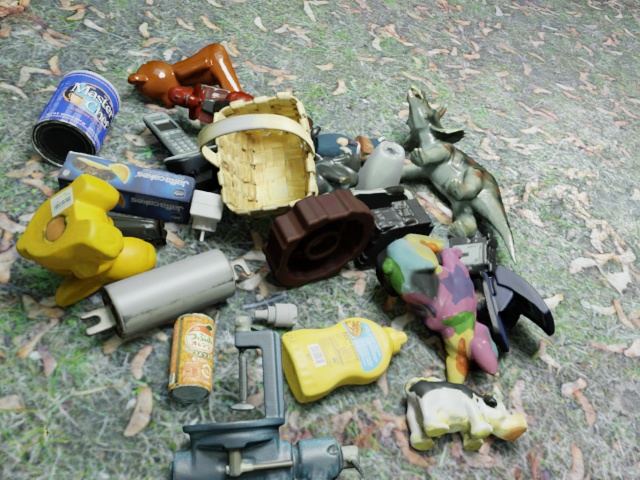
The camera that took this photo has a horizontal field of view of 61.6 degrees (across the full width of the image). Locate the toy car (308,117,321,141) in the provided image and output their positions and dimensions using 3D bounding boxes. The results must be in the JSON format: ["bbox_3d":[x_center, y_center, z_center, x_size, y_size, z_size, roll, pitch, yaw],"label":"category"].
[{"bbox_3d":[-0.069,-0.191,1.044,0.089,0.053,0.202,32,44,-2],"label":"toy car"}]

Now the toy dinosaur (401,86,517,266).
[{"bbox_3d":[0.279,-0.121,1.068,0.192,0.131,0.405,-25,68,-34],"label":"toy dinosaur"}]

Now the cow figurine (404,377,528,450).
[{"bbox_3d":[0.204,0.240,0.758,0.167,0.068,0.098,6,43,-15],"label":"cow figurine"}]

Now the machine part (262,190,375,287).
[{"bbox_3d":[-0.002,-0.003,0.828,0.179,0.179,0.056,-13,55,-28],"label":"machine part"}]

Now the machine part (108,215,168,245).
[{"bbox_3d":[-0.305,-0.015,0.822,0.139,0.039,0.084,3,44,-14],"label":"machine part"}]

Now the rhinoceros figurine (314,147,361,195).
[{"bbox_3d":[0.002,-0.109,0.990,0.190,0.073,0.112,-24,49,-29],"label":"rhinoceros figurine"}]

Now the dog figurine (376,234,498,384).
[{"bbox_3d":[0.187,0.113,0.822,0.191,0.108,0.219,17,46,-40],"label":"dog figurine"}]

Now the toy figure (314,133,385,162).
[{"bbox_3d":[0.063,-0.182,1.076,0.154,0.057,0.064,0,16,-19],"label":"toy figure"}]

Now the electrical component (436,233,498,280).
[{"bbox_3d":[0.250,0.035,0.944,0.047,0.119,0.075,30,55,-49],"label":"electrical component"}]

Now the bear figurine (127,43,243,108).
[{"bbox_3d":[-0.261,-0.303,1.051,0.196,0.120,0.131,-24,103,-5],"label":"bear figurine"}]

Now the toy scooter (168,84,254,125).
[{"bbox_3d":[-0.181,-0.235,0.952,0.184,0.075,0.135,13,11,-11],"label":"toy scooter"}]

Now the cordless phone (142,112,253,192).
[{"bbox_3d":[-0.223,-0.176,0.962,0.146,0.088,0.184,-23,57,-33],"label":"cordless phone"}]

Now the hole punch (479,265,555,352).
[{"bbox_3d":[0.311,0.103,0.854,0.092,0.142,0.116,-21,55,19],"label":"hole punch"}]

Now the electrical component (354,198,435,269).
[{"bbox_3d":[0.126,-0.011,0.913,0.134,0.114,0.058,-10,57,-24],"label":"electrical component"}]

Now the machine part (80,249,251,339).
[{"bbox_3d":[-0.209,0.072,0.753,0.243,0.079,0.079,-21,60,-31],"label":"machine part"}]

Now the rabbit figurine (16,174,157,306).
[{"bbox_3d":[-0.301,0.021,0.728,0.162,0.173,0.122,-38,60,9],"label":"rabbit figurine"}]

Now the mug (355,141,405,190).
[{"bbox_3d":[0.124,-0.140,1.030,0.081,0.107,0.109,22,49,-2],"label":"mug"}]

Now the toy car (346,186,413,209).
[{"bbox_3d":[0.085,-0.054,0.958,0.202,0.056,0.073,-7,89,-29],"label":"toy car"}]

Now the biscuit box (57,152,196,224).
[{"bbox_3d":[-0.305,-0.081,0.862,0.203,0.062,0.059,10,50,-10],"label":"biscuit box"}]

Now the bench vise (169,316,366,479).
[{"bbox_3d":[-0.065,0.209,0.639,0.224,0.128,0.240,-6,71,2],"label":"bench vise"}]
